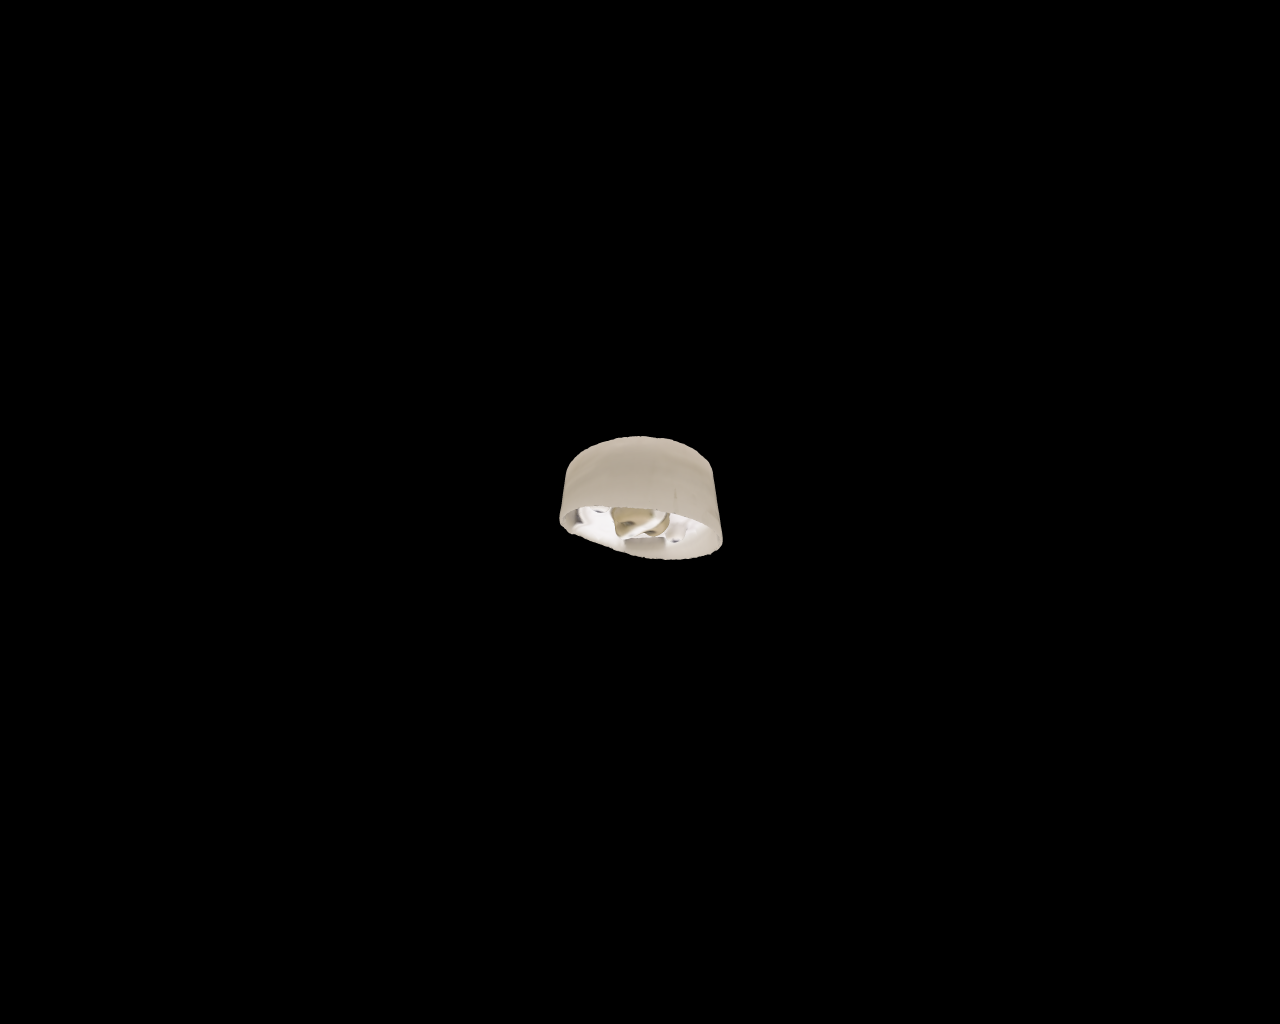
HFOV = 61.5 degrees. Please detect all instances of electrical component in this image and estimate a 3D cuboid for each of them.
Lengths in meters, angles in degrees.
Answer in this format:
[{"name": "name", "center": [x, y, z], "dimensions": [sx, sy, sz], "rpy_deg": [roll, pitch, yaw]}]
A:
[{"name": "electrical component", "center": [0.001, -0.003, 0.650], "dimensions": [0.099, 0.064, 0.099], "rpy_deg": [0, -29, 0]}]
